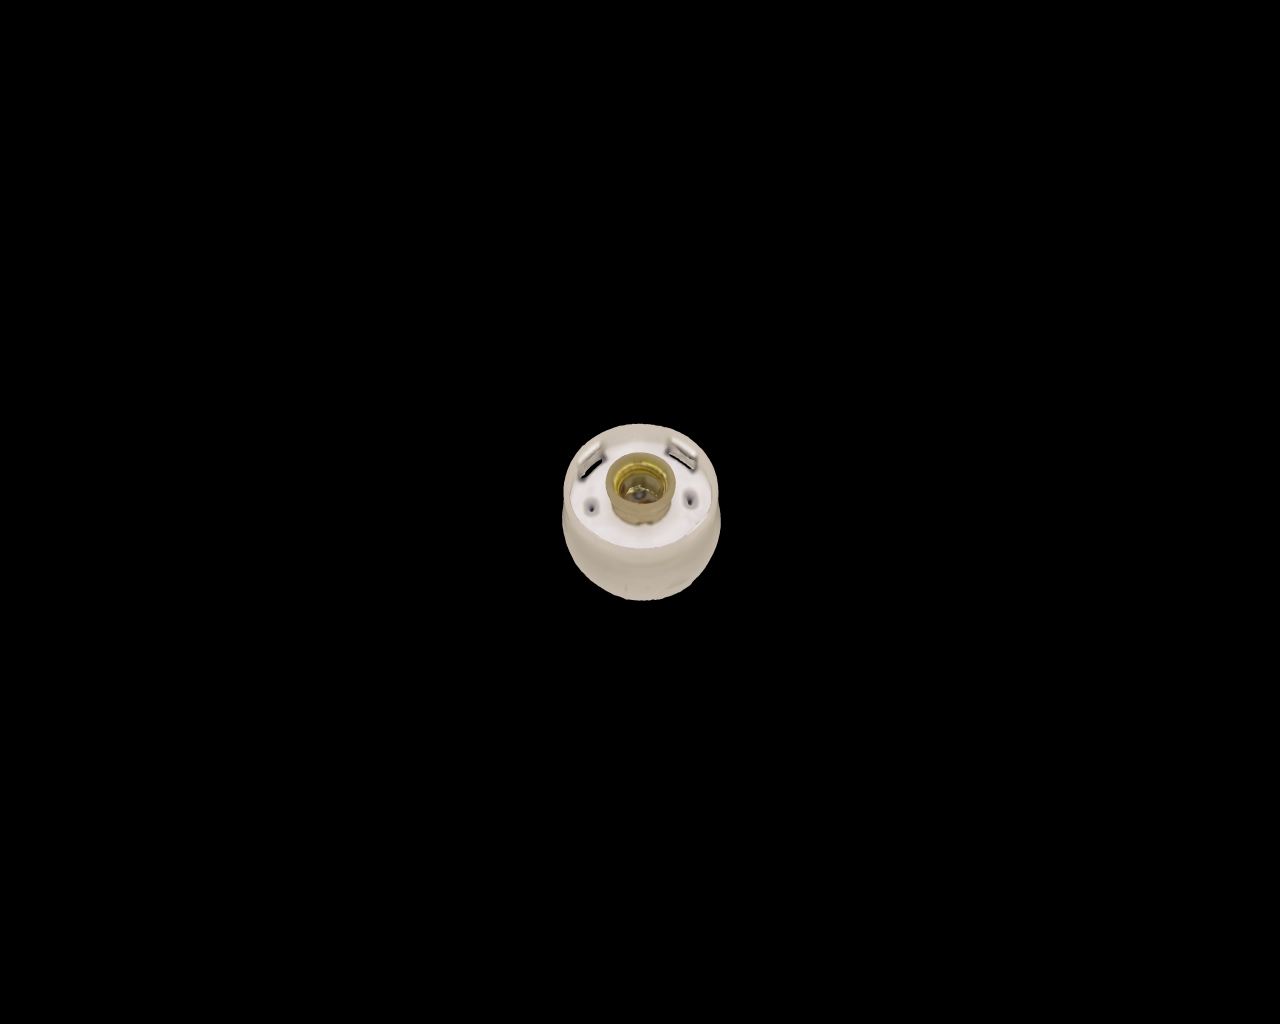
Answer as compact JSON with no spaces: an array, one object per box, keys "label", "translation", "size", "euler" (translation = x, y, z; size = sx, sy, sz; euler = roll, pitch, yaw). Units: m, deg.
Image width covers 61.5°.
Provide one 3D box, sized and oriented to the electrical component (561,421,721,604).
[{"label":"electrical component","translation":[0.001,-0.003,0.650],"size":[0.099,0.099,0.064],"euler":[0,-31,0]}]
